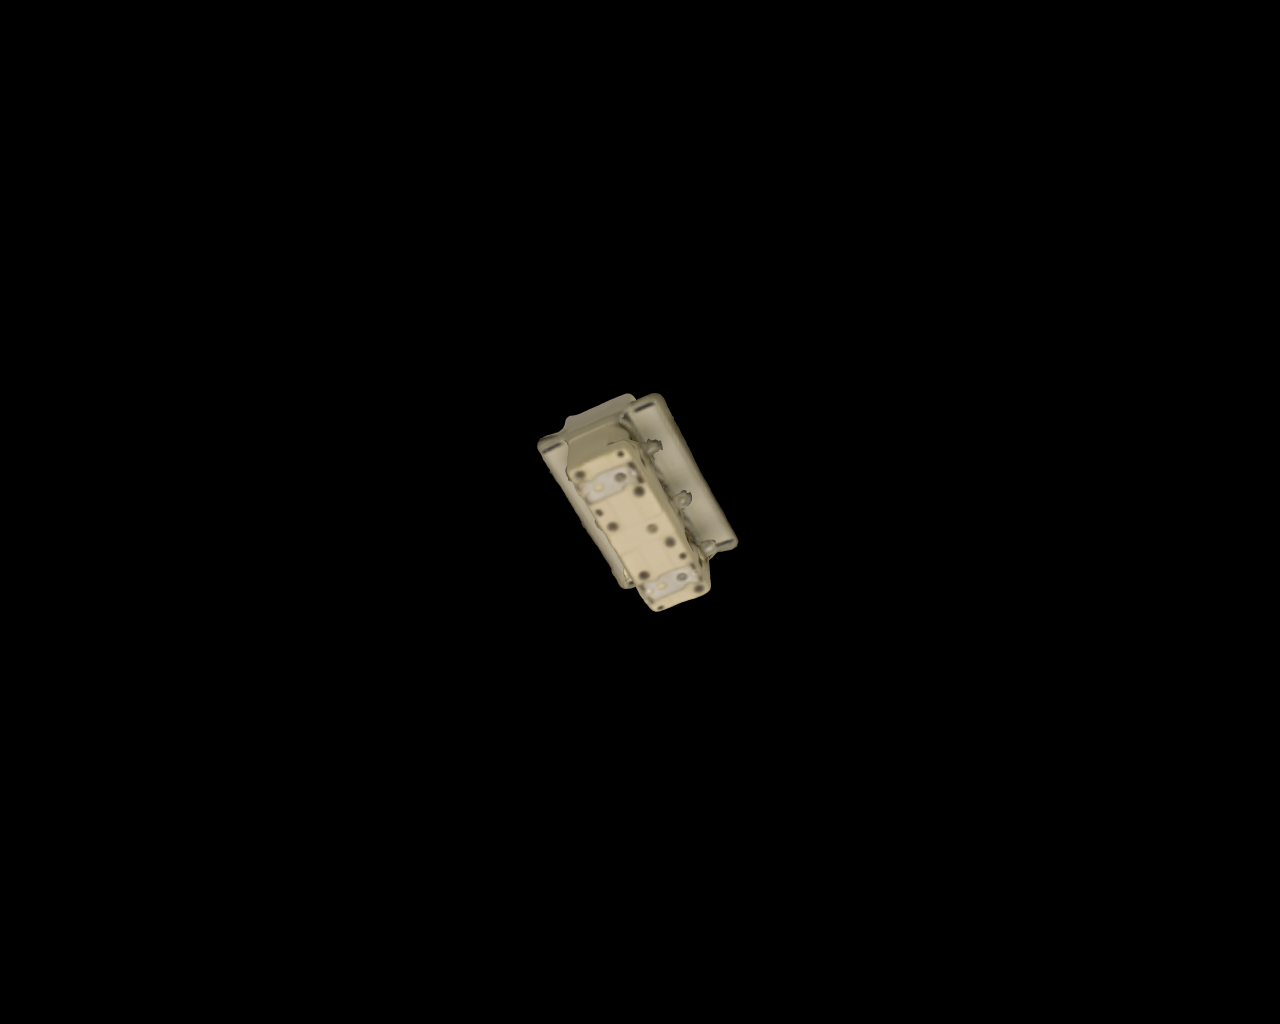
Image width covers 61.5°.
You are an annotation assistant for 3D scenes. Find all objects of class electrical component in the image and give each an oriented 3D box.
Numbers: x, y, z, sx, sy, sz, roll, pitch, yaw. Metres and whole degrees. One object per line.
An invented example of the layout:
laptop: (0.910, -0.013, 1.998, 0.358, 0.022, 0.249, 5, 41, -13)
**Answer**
electrical component: (0.001, -0.003, 0.650, 0.079, 0.121, 0.063, -21, 32, 14)
